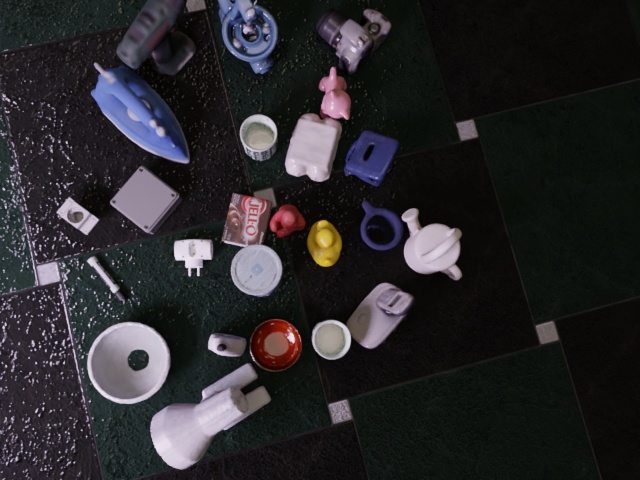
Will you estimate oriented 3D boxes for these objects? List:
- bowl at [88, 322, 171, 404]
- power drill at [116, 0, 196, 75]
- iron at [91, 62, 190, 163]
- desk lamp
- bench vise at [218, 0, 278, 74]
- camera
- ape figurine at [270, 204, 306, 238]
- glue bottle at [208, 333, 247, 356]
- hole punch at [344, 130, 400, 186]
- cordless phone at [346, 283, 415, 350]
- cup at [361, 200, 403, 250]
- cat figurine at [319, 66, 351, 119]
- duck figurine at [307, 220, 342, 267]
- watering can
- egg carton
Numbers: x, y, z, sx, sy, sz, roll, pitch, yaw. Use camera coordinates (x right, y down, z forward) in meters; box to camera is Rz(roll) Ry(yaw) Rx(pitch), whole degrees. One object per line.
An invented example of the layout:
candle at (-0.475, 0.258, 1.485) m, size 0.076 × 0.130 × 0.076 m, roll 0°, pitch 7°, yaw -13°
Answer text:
bowl at (-0.393, 0.255, 1.206) m, size 0.167 × 0.074 × 0.167 m, roll 0°, pitch 83°, yaw -3°
power drill at (-0.331, -0.448, 1.226) m, size 0.075 × 0.208 × 0.230 m, roll 38°, pitch 83°, yaw 2°
iron at (-0.383, -0.275, 1.236) m, size 0.258 × 0.141 × 0.119 m, roll 44°, pitch 83°, yaw 3°
desk lamp at (-0.212, 0.341, 1.135) m, size 0.203 × 0.213 × 0.118 m, roll -32°, pitch 85°, yaw -6°
bench vise at (-0.177, -0.480, 1.232) m, size 0.207 × 0.219 × 0.121 m, roll 43°, pitch 83°, yaw 3°
camera at (0.070, -0.478, 1.305) m, size 0.137 × 0.100 × 0.143 m, roll 42°, pitch 83°, yaw 3°
ape figurine at (-0.069, -0.044, 1.250) m, size 0.078 × 0.092 × 0.076 m, roll 14°, pitch 83°, yaw -1°
glue bottle at (-0.195, 0.216, 1.171) m, size 0.078 × 0.173 × 0.037 m, roll 13°, pitch 83°, yaw -1°
hole punch at (0.113, -0.185, 1.277) m, size 0.101 × 0.091 × 0.109 m, roll 27°, pitch 83°, yaw 1°
cordless phone at (0.131, 0.159, 1.189) m, size 0.094 × 0.185 × 0.148 m, roll 39°, pitch 83°, yaw 2°
cup at (0.123, -0.030, 1.257) m, size 0.092 × 0.095 × 0.118 m, roll -32°, pitch 86°, yaw -6°
cat figurine at (0.034, -0.321, 1.276) m, size 0.067 × 0.117 × 0.128 m, roll -4°, pitch 83°, yaw -3°
duck figurine at (0.011, 0.004, 1.252) m, size 0.077 × 0.086 × 0.104 m, roll -7°, pitch 83°, yaw -4°
watering can at (0.237, 0.012, 1.208) m, size 0.173 × 0.194 × 0.101 m, roll 29°, pitch 83°, yaw 1°
egg carton at (-0.015, -0.208, 1.284) m, size 0.107 × 0.069 × 0.150 m, roll 14°, pitch 83°, yaw -1°
